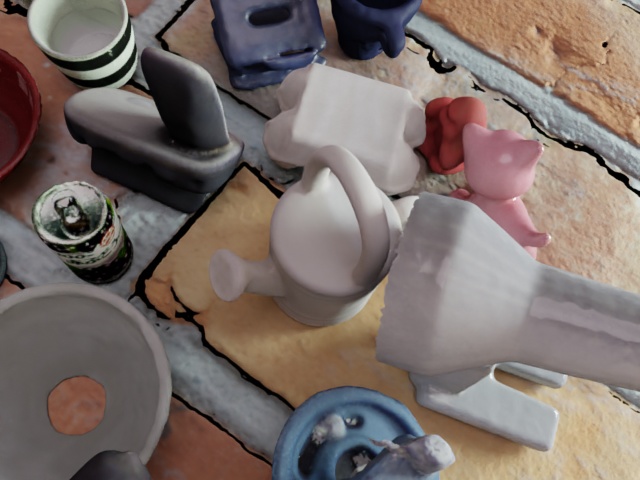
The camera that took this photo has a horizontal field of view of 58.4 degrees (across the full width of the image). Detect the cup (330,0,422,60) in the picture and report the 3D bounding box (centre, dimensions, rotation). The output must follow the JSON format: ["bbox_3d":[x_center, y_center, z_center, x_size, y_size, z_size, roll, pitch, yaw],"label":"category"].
[{"bbox_3d":[0.054,-0.217,0.578,0.092,0.095,0.117,-13,72,-12],"label":"cup"}]

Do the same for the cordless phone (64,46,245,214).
[{"bbox_3d":[-0.139,-0.109,0.465,0.147,0.185,0.094,19,69,0],"label":"cordless phone"}]

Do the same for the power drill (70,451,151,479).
[{"bbox_3d":[-0.159,0.227,0.327,0.075,0.208,0.230,29,69,4],"label":"power drill"}]

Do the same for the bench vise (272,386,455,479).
[{"bbox_3d":[0.010,0.182,0.359,0.121,0.219,0.208,31,69,5],"label":"bench vise"}]

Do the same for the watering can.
[{"bbox_3d":[0.005,0.003,0.437,0.101,0.194,0.173,43,71,9],"label":"watering can"}]

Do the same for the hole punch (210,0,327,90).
[{"bbox_3d":[-0.050,-0.216,0.566,0.109,0.091,0.101,-16,73,-12],"label":"hole punch"}]

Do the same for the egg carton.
[{"bbox_3d":[0.025,-0.103,0.546,0.150,0.069,0.107,15,69,-2],"label":"egg carton"}]

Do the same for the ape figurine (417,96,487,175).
[{"bbox_3d":[0.130,-0.106,0.548,0.076,0.092,0.078,17,69,-1],"label":"ape figurine"}]

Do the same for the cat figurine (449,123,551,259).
[{"bbox_3d":[0.167,-0.042,0.516,0.067,0.117,0.127,-17,73,-13],"label":"cat figurine"}]

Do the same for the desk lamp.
[{"bbox_3d":[0.130,0.067,0.420,0.203,0.213,0.118,21,69,1],"label":"desk lamp"}]

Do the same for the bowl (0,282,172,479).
[{"bbox_3d":[-0.193,0.121,0.433,0.167,0.074,0.167,2,70,-6],"label":"bowl"}]
